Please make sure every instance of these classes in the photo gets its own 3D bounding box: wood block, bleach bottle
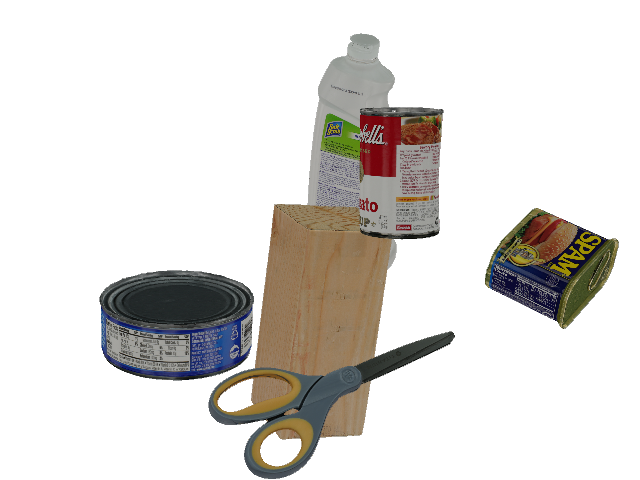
[{"bbox_3d":[-0.001,0.077,1.027,0.090,0.206,0.091,1,16,-23],"label":"wood block"},{"bbox_3d":[0.041,-0.091,1.113,0.103,0.251,0.068,13,33,12],"label":"bleach bottle"}]

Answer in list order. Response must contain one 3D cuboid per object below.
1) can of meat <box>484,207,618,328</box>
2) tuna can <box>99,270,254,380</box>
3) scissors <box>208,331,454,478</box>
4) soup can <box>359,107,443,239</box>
[{"bbox_3d":[0.214,0.022,0.990,0.084,0.057,0.101,27,47,28],"label":"can of meat"},{"bbox_3d":[-0.080,0.047,0.601,0.086,0.034,0.086,2,18,-1],"label":"tuna can"},{"bbox_3d":[0.018,0.123,0.804,0.201,0.096,0.016,-7,-33,-11],"label":"scissors"},{"bbox_3d":[0.066,-0.057,0.874,0.068,0.102,0.068,0,10,0],"label":"soup can"}]
